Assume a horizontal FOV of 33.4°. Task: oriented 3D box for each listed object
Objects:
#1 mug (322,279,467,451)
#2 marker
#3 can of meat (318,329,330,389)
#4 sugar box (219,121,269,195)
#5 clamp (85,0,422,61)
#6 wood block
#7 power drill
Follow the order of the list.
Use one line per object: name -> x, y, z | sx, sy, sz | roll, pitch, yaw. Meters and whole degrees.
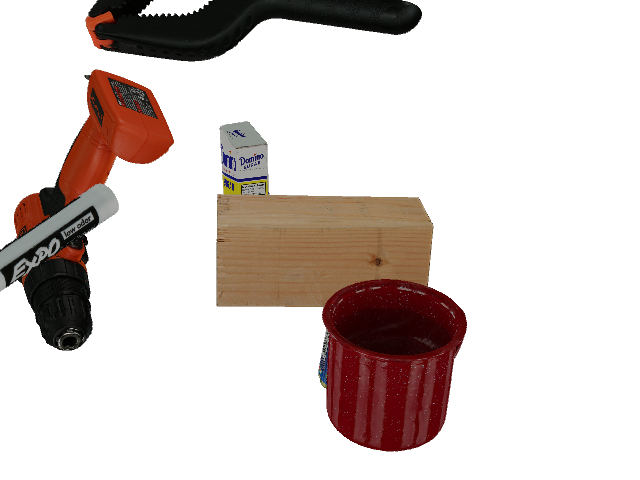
mug -> 0.054, 0.080, 0.712 | 0.093, 0.081, 0.117 | 28, 38, 37
marker -> -0.151, 0.008, 0.541 | 0.020, 0.020, 0.120 | 0, 30, 44
can of meat -> 0.052, 0.130, 1.246 | 0.102, 0.084, 0.057 | 5, 24, -13
sugar box -> -0.093, -0.049, 1.319 | 0.048, 0.176, 0.093 | -11, 26, -15
clamp -> -0.048, -0.167, 0.699 | 0.210, 0.164, 0.036 | -30, -17, -8
wood block -> 0.000, 0.010, 1.062 | 0.206, 0.091, 0.090 | 1, 20, -5
power drill -> -0.188, -0.028, 0.857 | 0.057, 0.188, 0.184 | 18, 27, -36
